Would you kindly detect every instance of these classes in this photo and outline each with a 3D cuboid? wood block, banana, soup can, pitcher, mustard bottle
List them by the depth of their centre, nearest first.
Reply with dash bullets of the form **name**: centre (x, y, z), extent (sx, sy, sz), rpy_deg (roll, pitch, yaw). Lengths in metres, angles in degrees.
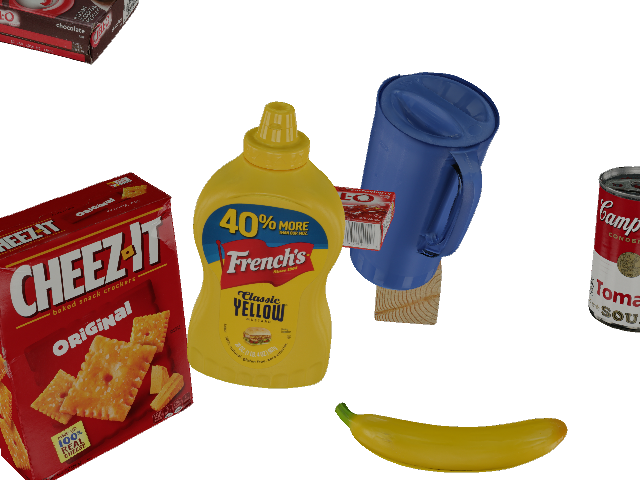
- **mustard bottle**: centre (-0.034, 0.003, 0.686), extent (0.096, 0.192, 0.058), rpy_deg (8, 28, 2)
- **soup can**: centre (0.227, 0.006, 0.756), extent (0.068, 0.102, 0.068), rpy_deg (0, 22, 0)
- **banana**: centre (0.111, 0.162, 0.878), extent (0.197, 0.037, 0.069), rpy_deg (7, 36, -3)
- **pitcher**: centre (0.109, -0.052, 1.195), extent (0.145, 0.243, 0.149), rpy_deg (23, 44, 11)
- **wood block**: centre (0.130, 0.036, 1.587), extent (0.091, 0.090, 0.206), rpy_deg (4, 24, 3)

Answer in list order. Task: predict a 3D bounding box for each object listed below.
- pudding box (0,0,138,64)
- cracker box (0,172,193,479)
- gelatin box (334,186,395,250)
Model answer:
- **pudding box**: centre (-0.196, -0.184, 0.818), extent (0.090, 0.039, 0.113), rpy_deg (15, 37, 3)
- **cracker box**: centre (-0.193, 0.073, 0.876), extent (0.163, 0.214, 0.072), rpy_deg (-25, 36, -35)
- **gelatin box**: centre (0.017, -0.023, 0.941), extent (0.089, 0.030, 0.073), rpy_deg (7, 25, 11)
